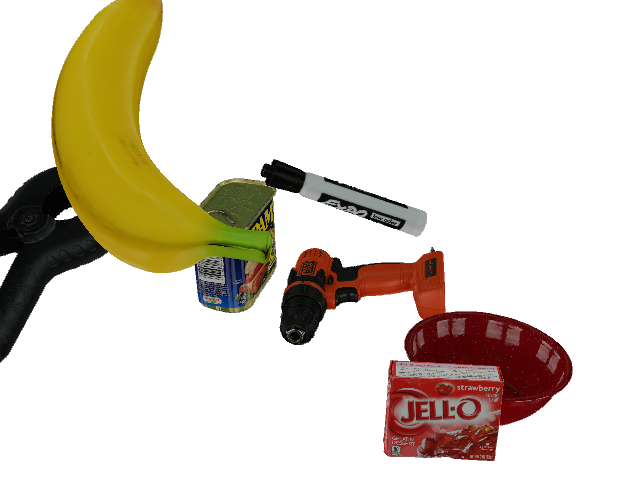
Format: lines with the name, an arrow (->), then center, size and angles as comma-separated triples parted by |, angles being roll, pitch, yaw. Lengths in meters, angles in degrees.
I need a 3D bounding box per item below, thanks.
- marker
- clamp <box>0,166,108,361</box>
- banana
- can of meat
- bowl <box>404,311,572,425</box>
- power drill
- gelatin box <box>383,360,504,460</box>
marker -> 0.016, -0.030, 0.732 | 0.121, 0.020, 0.020 | 18, -6, -17
clamp -> -0.195, -0.003, 0.688 | 0.120, 0.039, 0.171 | 32, 54, 18
banana -> -0.082, -0.048, 0.461 | 0.069, 0.037, 0.198 | -8, 45, -20
can of meat -> -0.076, 0.004, 0.961 | 0.057, 0.084, 0.102 | 8, 31, 16
bowl -> 0.159, 0.131, 1.036 | 0.162, 0.055, 0.162 | 4, 26, -2
power drill -> 0.050, 0.062, 1.231 | 0.188, 0.057, 0.184 | 0, 28, 8
gelatin box -> 0.096, 0.135, 0.841 | 0.089, 0.073, 0.030 | 3, 22, 1
